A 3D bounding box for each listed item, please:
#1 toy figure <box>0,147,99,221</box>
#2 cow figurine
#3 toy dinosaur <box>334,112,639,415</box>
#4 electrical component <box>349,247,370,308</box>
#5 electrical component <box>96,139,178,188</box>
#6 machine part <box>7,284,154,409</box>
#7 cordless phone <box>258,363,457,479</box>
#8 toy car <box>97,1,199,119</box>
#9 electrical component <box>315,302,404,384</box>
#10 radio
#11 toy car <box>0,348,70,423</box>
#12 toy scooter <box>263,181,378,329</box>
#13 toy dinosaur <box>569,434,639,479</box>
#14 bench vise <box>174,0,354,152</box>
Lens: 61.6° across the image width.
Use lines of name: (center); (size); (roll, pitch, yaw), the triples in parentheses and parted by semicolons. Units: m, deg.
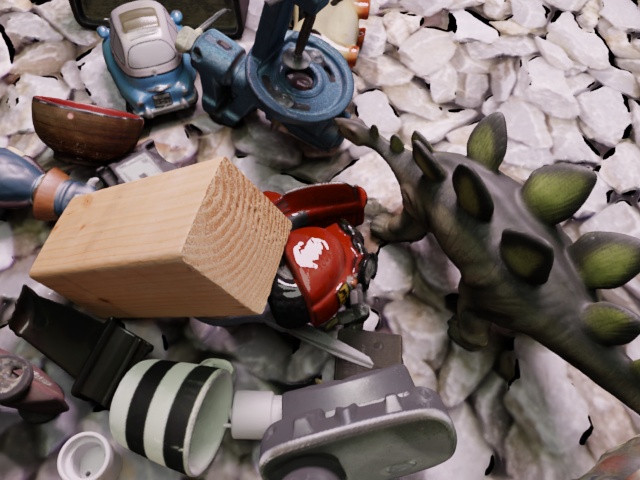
toy figure: (-0.298, -0.055, 0.559); (0.154, 0.058, 0.064); (20, 100, -10)
cow figurine: (-0.001, -0.286, 0.701); (0.127, 0.085, 0.195); (12, 61, -2)
toy dinosaur: (0.167, 0.022, 0.458); (0.105, 0.198, 0.472); (-36, 65, -17)
electrical component: (0.018, 0.029, 0.546); (0.063, 0.021, 0.094); (1, 54, -2)
electrical component: (-0.173, -0.046, 0.571); (0.075, 0.047, 0.119); (-39, 69, -21)
machine part: (-0.221, 0.093, 0.485); (0.139, 0.039, 0.084); (28, 91, 15)
cordless phone: (0.027, 0.155, 0.359); (0.147, 0.184, 0.088); (-14, 89, 2)
toy car: (-0.210, -0.227, 0.646); (0.109, 0.102, 0.162); (-16, 60, -10)
electrical component: (0.038, 0.110, 0.489); (0.078, 0.045, 0.102); (9, 60, 5)
radio: (-0.212, -0.343, 0.695); (0.230, 0.131, 0.073); (3, 58, -1)
toy car: (-0.310, 0.108, 0.453); (0.202, 0.089, 0.053); (10, 56, 4)
toy scooter: (-0.001, -0.002, 0.503); (0.135, 0.075, 0.184); (-19, 40, -11)
toy dinosaur: (0.053, 0.229, 0.337); (0.405, 0.192, 0.131); (-8, 59, -8)
bench vise: (-0.048, -0.200, 0.568); (0.223, 0.240, 0.129); (41, 62, 2)
